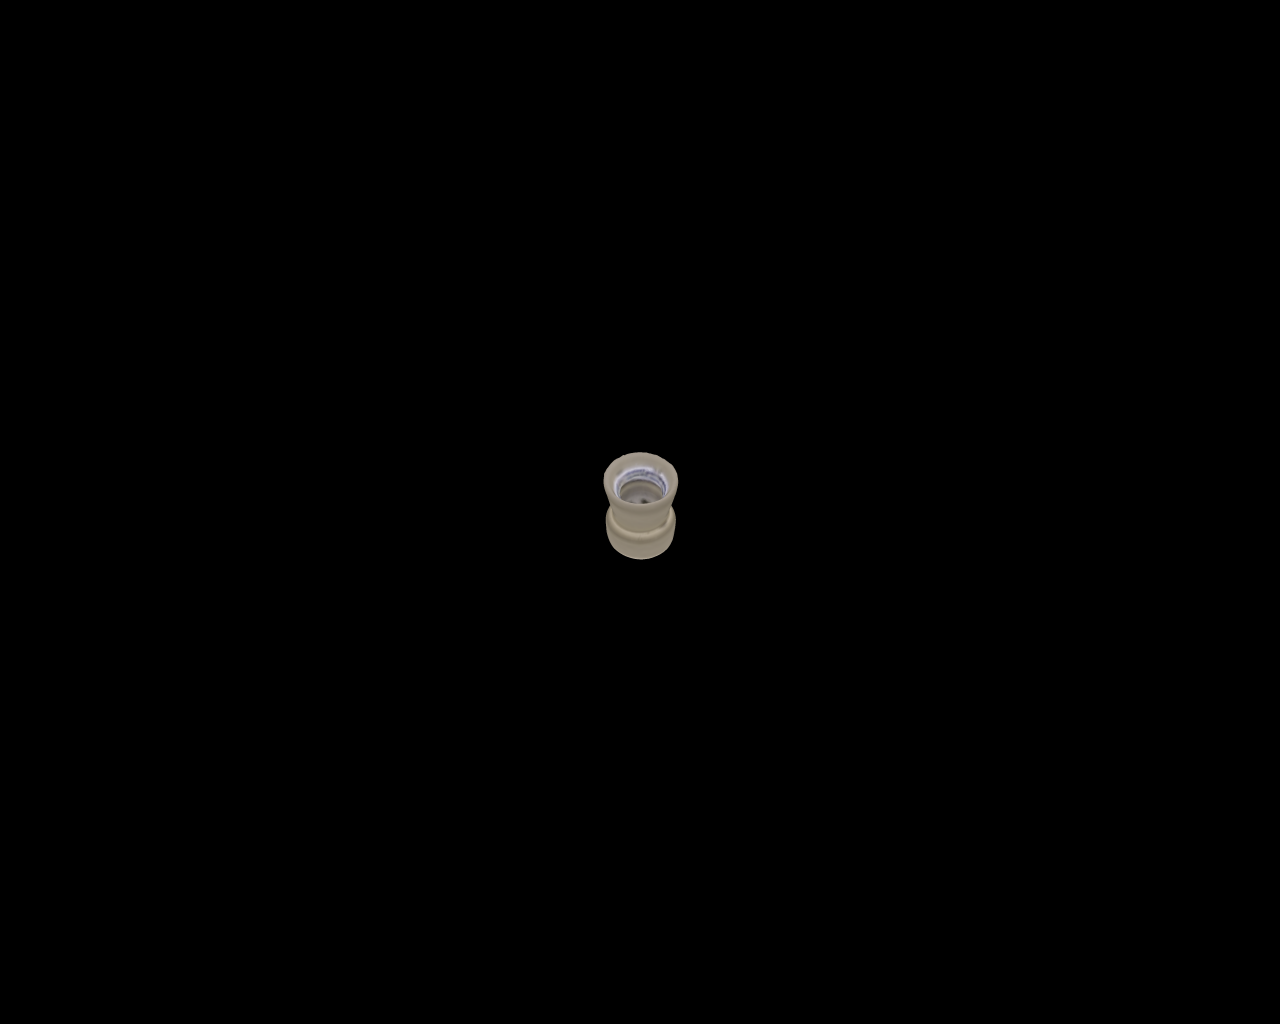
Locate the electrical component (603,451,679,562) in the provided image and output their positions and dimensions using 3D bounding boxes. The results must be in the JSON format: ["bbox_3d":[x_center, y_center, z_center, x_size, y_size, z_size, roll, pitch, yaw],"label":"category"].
[{"bbox_3d":[0.001,-0.003,0.650,0.045,0.045,0.055,0,-40,0],"label":"electrical component"}]
